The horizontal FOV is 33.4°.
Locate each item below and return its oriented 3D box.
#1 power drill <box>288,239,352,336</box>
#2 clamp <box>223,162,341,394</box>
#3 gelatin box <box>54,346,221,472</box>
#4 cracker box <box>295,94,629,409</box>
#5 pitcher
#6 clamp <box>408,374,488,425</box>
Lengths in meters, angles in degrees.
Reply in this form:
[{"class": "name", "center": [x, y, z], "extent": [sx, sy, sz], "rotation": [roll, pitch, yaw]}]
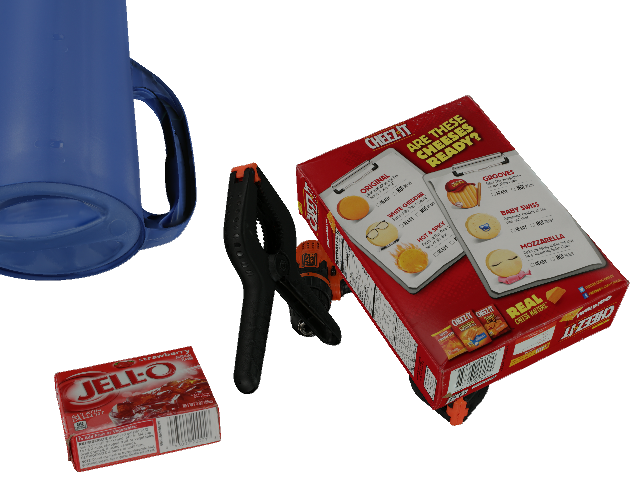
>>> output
[{"class": "power drill", "center": [0.055, 0.051, 1.238], "extent": [0.187, 0.057, 0.184], "rotation": [-2, 28, 2]}, {"class": "clamp", "center": [-0.043, 0.029, 1.032], "extent": [0.036, 0.210, 0.164], "rotation": [-10, 0, 33]}, {"class": "gelatin box", "center": [-0.111, 0.099, 0.644], "extent": [0.089, 0.030, 0.073], "rotation": [-9, 25, -16]}, {"class": "cracker box", "center": [0.102, 0.004, 0.822], "extent": [0.164, 0.214, 0.072], "rotation": [-23, -33, -17]}, {"class": "pitcher", "center": [-0.186, -0.101, 0.783], "extent": [0.145, 0.243, 0.149], "rotation": [-16, -31, 18]}, {"class": "clamp", "center": [0.135, 0.121, 1.081], "extent": [0.120, 0.039, 0.171], "rotation": [-8, 34, -9]}]
